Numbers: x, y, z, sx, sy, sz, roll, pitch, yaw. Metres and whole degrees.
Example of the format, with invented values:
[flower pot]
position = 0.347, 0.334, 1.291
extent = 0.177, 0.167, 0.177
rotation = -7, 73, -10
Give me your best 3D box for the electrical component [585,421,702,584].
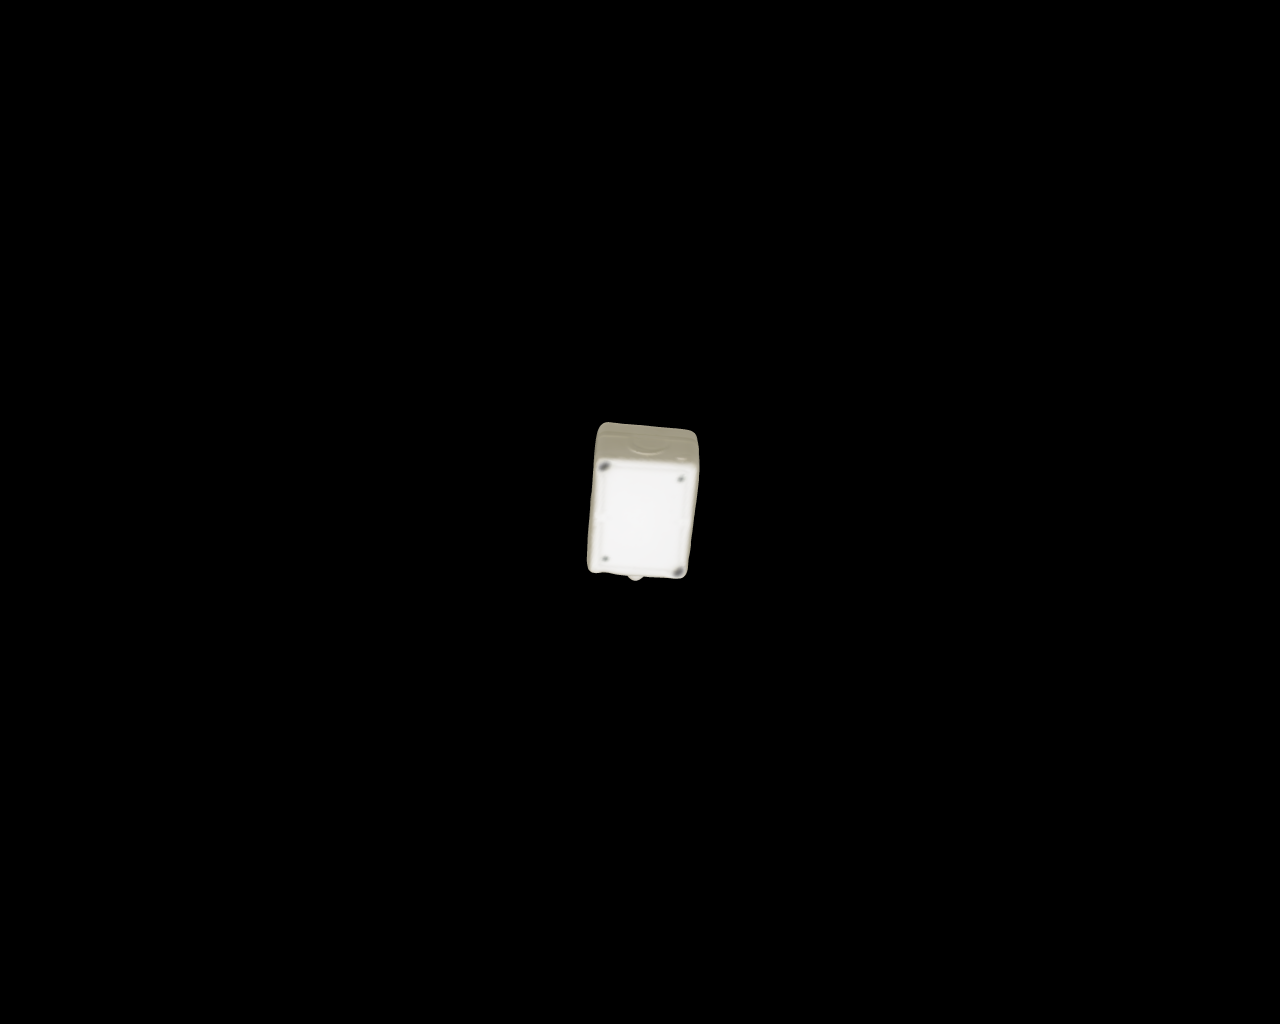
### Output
[electrical component]
position = 0.001, -0.003, 0.650
extent = 0.062, 0.096, 0.061
rotation = 4, 28, -2
